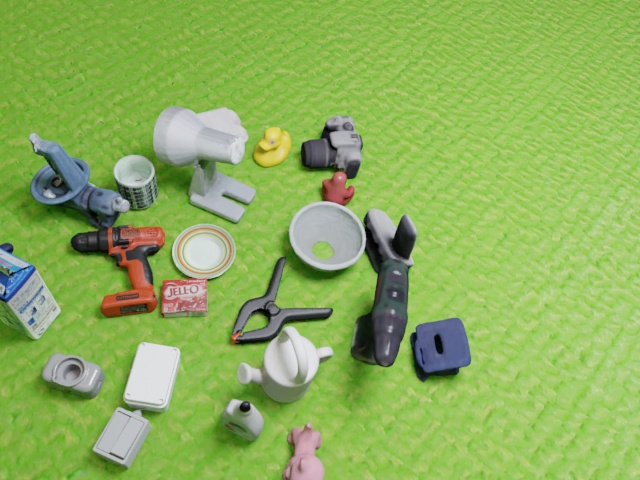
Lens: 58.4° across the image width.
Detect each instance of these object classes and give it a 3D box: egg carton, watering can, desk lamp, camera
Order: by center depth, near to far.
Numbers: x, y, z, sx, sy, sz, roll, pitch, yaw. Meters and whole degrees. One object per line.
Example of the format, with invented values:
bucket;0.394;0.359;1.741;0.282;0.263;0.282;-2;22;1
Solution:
watering can;-0.059;0.225;1.031;0.173;0.194;0.100;-35;72;-25
desk lamp;-0.237;-0.165;1.210;0.203;0.213;0.118;23;59;4
egg carton;-0.250;-0.248;1.338;0.150;0.069;0.107;-20;66;-20
camera;0.024;-0.226;1.358;0.137;0.101;0.143;-5;62;-13

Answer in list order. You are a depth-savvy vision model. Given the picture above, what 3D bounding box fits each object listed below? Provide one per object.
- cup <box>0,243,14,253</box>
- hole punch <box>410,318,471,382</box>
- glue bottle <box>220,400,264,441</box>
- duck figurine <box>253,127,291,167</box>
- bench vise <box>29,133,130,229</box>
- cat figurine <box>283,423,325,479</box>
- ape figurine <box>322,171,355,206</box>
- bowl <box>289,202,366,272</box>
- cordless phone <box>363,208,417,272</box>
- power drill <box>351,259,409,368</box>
cup;-0.623;0.060;1.079;0.091;0.095;0.118;39;61;12
hole punch;0.240;0.218;1.151;0.101;0.091;0.108;-1;61;-11
glue bottle;-0.133;0.302;0.986;0.078;0.173;0.037;23;59;4
duck figurine;-0.109;-0.231;1.345;0.077;0.086;0.105;40;62;13
bench vise;-0.481;-0.125;1.138;0.207;0.220;0.121;5;60;-7
cat figurine;-0.025;0.382;0.993;0.067;0.118;0.128;8;60;-6
ape figurine;0.041;-0.121;1.306;0.077;0.092;0.076;31;60;8
bowl;0.011;0.004;1.240;0.167;0.075;0.167;5;60;-8
cordless phone;0.158;-0.023;1.218;0.094;0.185;0.147;-20;66;-20
power drill;0.118;0.161;1.092;0.075;0.208;0.229;13;59;-2
